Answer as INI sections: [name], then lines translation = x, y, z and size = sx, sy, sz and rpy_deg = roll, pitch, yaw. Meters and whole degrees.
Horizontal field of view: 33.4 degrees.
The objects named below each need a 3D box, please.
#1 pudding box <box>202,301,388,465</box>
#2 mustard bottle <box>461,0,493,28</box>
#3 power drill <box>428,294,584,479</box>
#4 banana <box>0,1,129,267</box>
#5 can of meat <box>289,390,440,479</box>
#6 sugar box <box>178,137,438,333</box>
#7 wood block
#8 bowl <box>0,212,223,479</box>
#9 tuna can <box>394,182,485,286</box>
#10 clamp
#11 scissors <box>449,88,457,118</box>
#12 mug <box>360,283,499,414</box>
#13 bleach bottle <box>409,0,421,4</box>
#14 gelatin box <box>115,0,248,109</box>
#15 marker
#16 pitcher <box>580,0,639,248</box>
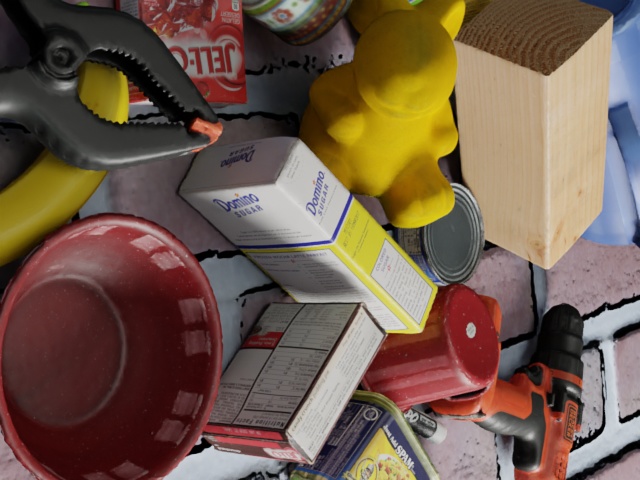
[pudding box]
translation = -0.020, 0.092, 0.712
size = 0.039, 0.090, 0.113
rpy_deg = 54, 53, -31
[mustard bottle]
translation = 0.114, -0.227, 0.862
size = 0.096, 0.058, 0.191
rpy_deg = -20, 116, -27
[power drill]
translation = 0.176, 0.117, 0.950
size = 0.187, 0.057, 0.184
rpy_deg = 34, 60, -41
[banana]
translation = -0.158, -0.044, 0.608
size = 0.069, 0.037, 0.197
rpy_deg = 34, 60, -17
[can of meat]
translation = 0.033, 0.177, 0.792
size = 0.083, 0.058, 0.102
rpy_deg = -50, 123, -33
[sugar box]
translation = -0.005, 0.001, 0.729
size = 0.176, 0.094, 0.048
rpy_deg = 48, 55, -36
[wood block]
translation = 0.173, -0.089, 0.865
size = 0.090, 0.091, 0.206
rpy_deg = -43, 142, -26
[bowl]
translation = -0.132, 0.066, 0.615
size = 0.161, 0.055, 0.162
rpy_deg = 2, 87, -48
[tuna can]
translation = 0.099, -0.004, 0.886
size = 0.085, 0.034, 0.086
rpy_deg = 2, 87, -48
[clamp]
translation = -0.149, -0.106, 0.584
size = 0.209, 0.036, 0.164
rpy_deg = 16, 75, -27
[scissors]
translation = 0.178, -0.098, 0.989
size = 0.201, 0.016, 0.096
rpy_deg = 43, 59, -38
[mug]
translation = 0.090, 0.088, 0.820
size = 0.117, 0.082, 0.093
rpy_deg = 47, 41, -31
[bleach bottle]
translation = 0.047, -0.223, 0.804
size = 0.068, 0.103, 0.251
rpy_deg = -44, 130, -60
[gelatin box]
translation = -0.087, -0.124, 0.689
size = 0.089, 0.030, 0.073
rpy_deg = -5, 92, -47
[marker]
translation = 0.061, 0.136, 0.851
size = 0.121, 0.020, 0.020
rpy_deg = 35, 64, -42
[pitcher]
translation = 0.260, -0.112, 0.953
size = 0.145, 0.149, 0.242
rpy_deg = -49, 135, -21
